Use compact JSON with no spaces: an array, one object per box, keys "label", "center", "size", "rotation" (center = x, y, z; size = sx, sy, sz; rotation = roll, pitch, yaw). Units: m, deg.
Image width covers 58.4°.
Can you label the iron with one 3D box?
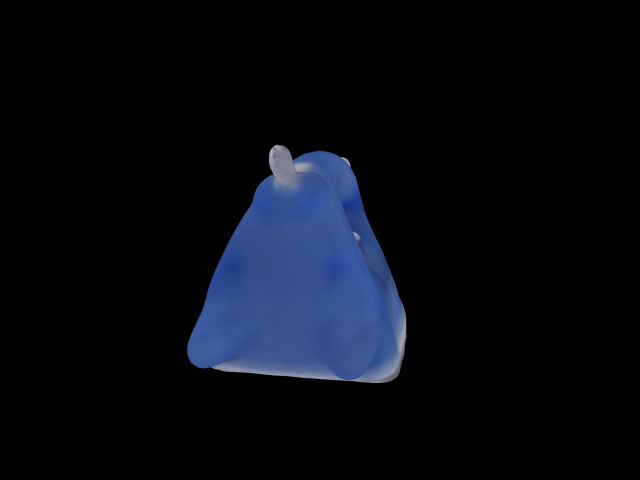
[{"label":"iron","center":[0.004,0.001,0.400],"size":[0.118,0.141,0.259],"rotation":[2,12,12]}]
